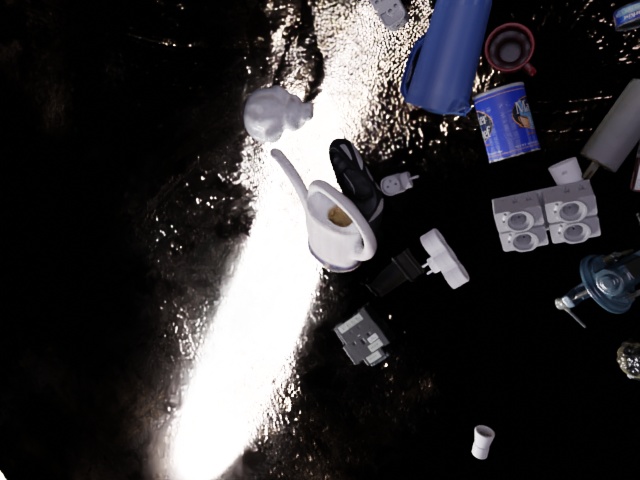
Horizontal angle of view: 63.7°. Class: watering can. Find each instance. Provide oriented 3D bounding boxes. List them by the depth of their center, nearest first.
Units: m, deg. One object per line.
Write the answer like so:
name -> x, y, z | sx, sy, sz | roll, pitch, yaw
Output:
watering can -> 0.004, -0.060, 1.190 | 0.352, 0.105, 0.219 | 43, 151, 30

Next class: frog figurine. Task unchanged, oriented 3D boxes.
frog figurine -> -0.099, -0.296, 1.228 | 0.160, 0.121, 0.138 | 14, 84, 30
